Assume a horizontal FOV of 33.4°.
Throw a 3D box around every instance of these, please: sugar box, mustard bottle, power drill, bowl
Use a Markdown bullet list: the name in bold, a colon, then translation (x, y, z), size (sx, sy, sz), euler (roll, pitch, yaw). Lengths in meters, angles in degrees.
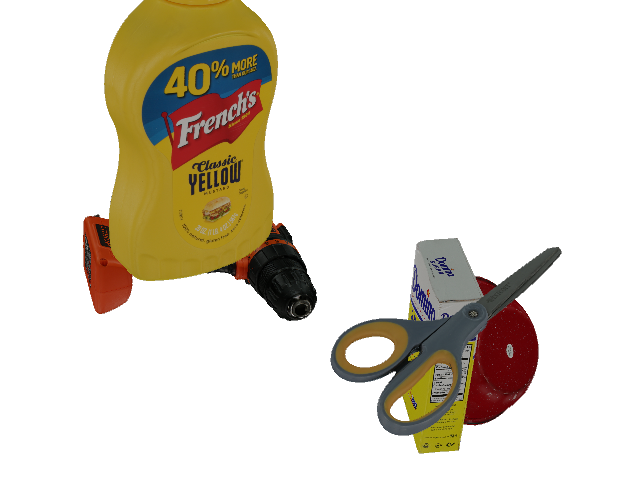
- **sugar box**: translation (0.105, 0.095, 0.954), size (0.048, 0.176, 0.093), euler (-5, 34, -7)
- **mustard bottle**: translation (-0.068, -0.074, 0.576), size (0.096, 0.192, 0.058), euler (-18, 39, -30)
- **power drill**: translation (-0.109, 0.023, 0.943), size (0.187, 0.057, 0.185), euler (-2, 24, -20)
- **bowl**: translation (0.181, 0.117, 1.138), size (0.161, 0.162, 0.055), euler (0, -4, -36)

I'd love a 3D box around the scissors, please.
- **scissors**: translation (0.082, 0.050, 0.724), size (0.096, 0.016, 0.201), euler (23, 49, 21)
